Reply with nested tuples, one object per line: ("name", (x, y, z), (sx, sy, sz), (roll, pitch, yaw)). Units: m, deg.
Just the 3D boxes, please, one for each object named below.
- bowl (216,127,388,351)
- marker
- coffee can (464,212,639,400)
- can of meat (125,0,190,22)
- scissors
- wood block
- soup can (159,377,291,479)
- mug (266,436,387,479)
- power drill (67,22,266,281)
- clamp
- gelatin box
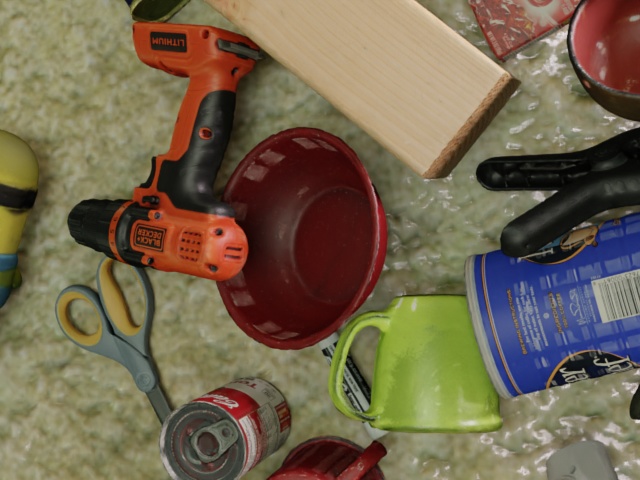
("bowl", (-0.005, 0.001, 0.783), (0.162, 0.055, 0.162), (-7, 80, 41))
("marker", (0.018, 0.097, 0.818), (0.020, 0.020, 0.121), (-33, 84, 17))
("coffee can", (0.180, 0.042, 0.718), (0.140, 0.102, 0.103), (-16, 89, 18))
("can of meat", (-0.123, -0.232, 0.822), (0.102, 0.057, 0.084), (-37, 80, 16))
("scissors", (-0.161, 0.111, 0.879), (0.096, 0.016, 0.202), (-12, 90, 17))
("wood block", (0.030, -0.142, 0.761), (0.206, 0.090, 0.091), (40, 104, 12))
("soup can", (-0.069, 0.145, 0.806), (0.069, 0.102, 0.068), (1, 94, 18))
("mug", (0.005, 0.194, 0.796), (0.117, 0.081, 0.093), (-44, 80, 16))
("power drill", (-0.119, -0.070, 0.819), (0.185, 0.057, 0.188), (11, 94, 38))
("clamp", (0.188, -0.046, 0.726), (0.171, 0.120, 0.039), (-18, 123, -1))
("gelatin box", (0.138, -0.182, 0.753), (0.073, 0.030, 0.089), (-29, 85, 18))
